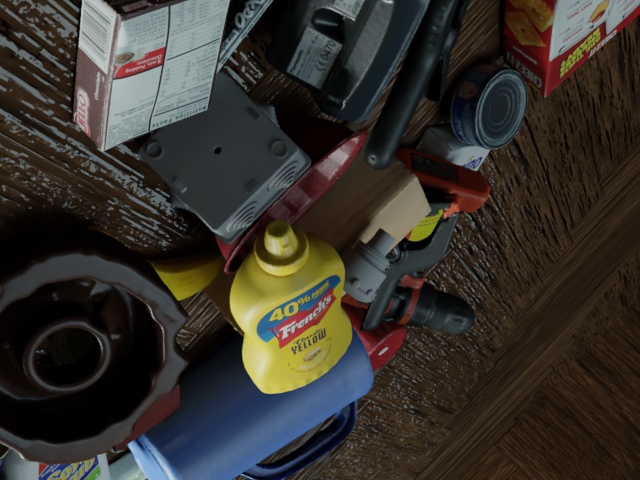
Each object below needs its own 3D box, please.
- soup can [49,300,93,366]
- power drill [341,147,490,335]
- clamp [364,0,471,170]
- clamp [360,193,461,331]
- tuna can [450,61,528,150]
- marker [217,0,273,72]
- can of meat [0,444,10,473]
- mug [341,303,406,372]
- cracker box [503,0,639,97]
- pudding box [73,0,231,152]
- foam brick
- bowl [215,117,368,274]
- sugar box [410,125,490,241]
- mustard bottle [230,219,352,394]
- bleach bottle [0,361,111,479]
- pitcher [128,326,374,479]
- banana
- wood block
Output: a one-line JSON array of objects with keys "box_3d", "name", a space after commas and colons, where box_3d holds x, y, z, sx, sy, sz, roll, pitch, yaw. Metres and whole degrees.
[{"box_3d": [-0.172, 0.094, 0.884, 0.068, 0.068, 0.102, -43, 157, -4], "name": "soup can"}, {"box_3d": [0.104, 0.008, 1.107, 0.057, 0.184, 0.188, -91, -159, -58], "name": "power drill"}, {"box_3d": [0.100, -0.175, 0.906, 0.164, 0.036, 0.210, -49, 161, -58], "name": "clamp"}, {"box_3d": [0.072, 0.017, 1.056, 0.172, 0.120, 0.039, -26, -157, 21], "name": "clamp"}, {"box_3d": [0.172, -0.135, 1.082, 0.085, 0.034, 0.086, -20, 121, -38], "name": "tuna can"}, {"box_3d": [-0.046, -0.161, 0.729, 0.121, 0.020, 0.020, -50, 157, 11], "name": "marker"}, {"box_3d": [-0.300, 0.186, 0.838, 0.101, 0.057, 0.084, -25, 153, -38], "name": "can of meat"}, {"box_3d": [0.049, 0.112, 1.274, 0.093, 0.081, 0.117, -42, 157, -8], "name": "mug"}, {"box_3d": [0.251, -0.257, 1.008, 0.164, 0.072, 0.213, -40, 158, -9], "name": "cracker box"}, {"box_3d": [-0.106, -0.118, 0.674, 0.089, 0.039, 0.114, -28, 154, -35], "name": "pudding box"}, {"box_3d": [-0.175, 0.148, 0.990, 0.078, 0.053, 0.051, -34, 155, -26], "name": "foam brick"}, {"box_3d": [-0.036, -0.048, 0.862, 0.162, 0.055, 0.162, -45, 174, -7], "name": "bowl"}, {"box_3d": [0.112, -0.044, 1.163, 0.093, 0.048, 0.176, -14, 143, -51], "name": "sugar box"}, {"box_3d": [-0.024, 0.047, 0.856, 0.096, 0.058, 0.191, -28, 146, -15], "name": "mustard bottle"}, {"box_3d": [-0.241, 0.185, 0.931, 0.102, 0.068, 0.251, -34, 153, -25], "name": "bleach bottle"}, {"box_3d": [-0.070, 0.173, 1.095, 0.242, 0.149, 0.145, -33, 161, -24], "name": "pitcher"}, {"box_3d": [-0.138, 0.021, 0.865, 0.197, 0.037, 0.070, 2, 113, -62], "name": "banana"}, {"box_3d": [-0.007, 0.001, 0.980, 0.206, 0.090, 0.090, -44, 157, -2], "name": "wood block"}]
